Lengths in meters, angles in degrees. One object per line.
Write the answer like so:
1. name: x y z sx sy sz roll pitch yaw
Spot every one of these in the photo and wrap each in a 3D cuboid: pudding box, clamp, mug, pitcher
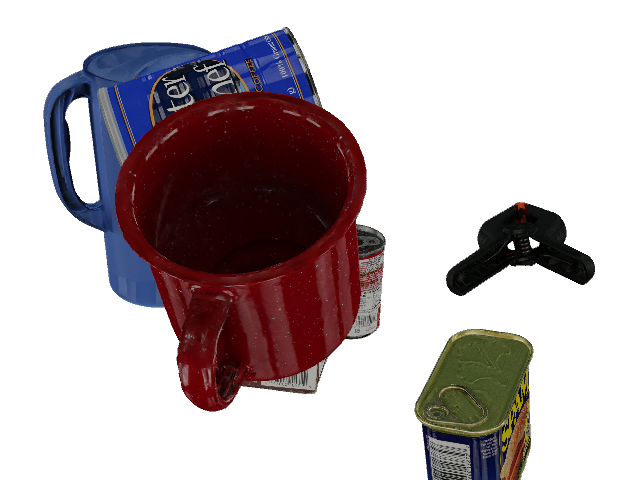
1. pudding box: -0.050 0.090 0.908 0.113 0.039 0.090 7 21 7
2. clamp: 0.186 0.005 0.938 0.120 0.039 0.171 3 24 20
3. mug: -0.029 0.012 0.414 0.093 0.117 0.081 6 -36 11
4. pitcher: -0.165 -0.060 1.026 0.149 0.243 0.144 10 27 14

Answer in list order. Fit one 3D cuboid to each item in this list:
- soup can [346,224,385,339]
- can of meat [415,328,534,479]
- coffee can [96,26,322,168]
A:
1. soup can: 0.031 0.043 1.110 0.068 0.102 0.068 1 27 -1
2. can of meat: 0.102 0.121 0.688 0.058 0.084 0.102 6 33 23
3. coffee can: -0.074 -0.080 0.755 0.140 0.103 0.103 -20 2 -5
